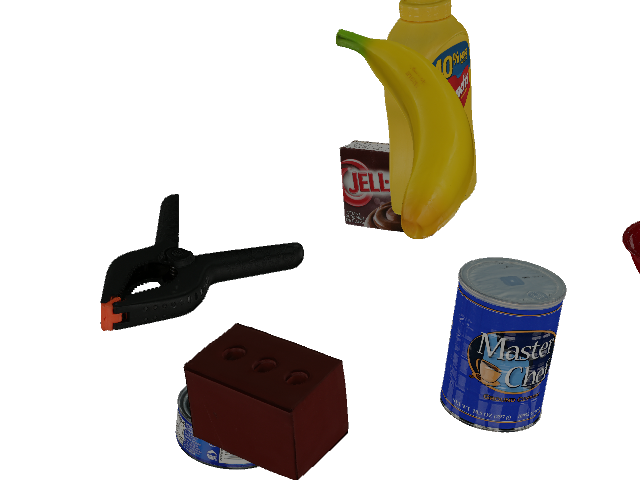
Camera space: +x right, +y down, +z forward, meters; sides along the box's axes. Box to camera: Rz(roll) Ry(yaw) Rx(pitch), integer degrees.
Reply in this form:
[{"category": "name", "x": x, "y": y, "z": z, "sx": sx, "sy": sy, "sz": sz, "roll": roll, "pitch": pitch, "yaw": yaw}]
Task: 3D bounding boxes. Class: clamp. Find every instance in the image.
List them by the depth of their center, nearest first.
[{"category": "clamp", "x": -0.139, "y": 0.021, "z": 1.000, "sx": 0.165, "sy": 0.036, "sz": 0.209, "roll": 25, "pitch": 36, "yaw": 29}]

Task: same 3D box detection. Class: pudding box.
[{"category": "pudding box", "x": 0.078, "y": -0.059, "z": 1.163, "sx": 0.114, "sy": 0.090, "sz": 0.039, "roll": 8, "pitch": 25, "yaw": 31}]

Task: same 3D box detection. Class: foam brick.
[{"category": "foam brick", "x": -0.031, "y": 0.091, "z": 0.607, "sx": 0.078, "sy": 0.051, "sz": 0.052, "roll": 16, "pitch": 34, "yaw": 30}]

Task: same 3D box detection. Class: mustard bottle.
[{"category": "mustard bottle", "x": 0.089, "y": -0.121, "z": 0.869, "sx": 0.058, "sy": 0.191, "sz": 0.096, "roll": 13, "pitch": 31, "yaw": 35}]

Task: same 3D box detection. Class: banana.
[{"category": "banana", "x": 0.062, "y": -0.071, "z": 0.678, "sx": 0.069, "sy": 0.037, "sz": 0.198, "roll": -8, "pitch": 45, "yaw": -9}]

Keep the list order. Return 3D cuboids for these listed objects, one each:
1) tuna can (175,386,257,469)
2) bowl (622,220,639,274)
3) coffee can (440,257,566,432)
[{"category": "tuna can", "x": -0.068, "y": 0.139, "z": 0.821, "sx": 0.086, "sy": 0.034, "sz": 0.086, "roll": 6, "pitch": 22, "yaw": -3}, {"category": "bowl", "x": 0.406, "y": 0.026, "z": 1.150, "sx": 0.162, "sy": 0.055, "sz": 0.162, "roll": -2, "pitch": 24, "yaw": 1}, {"category": "coffee can", "x": 0.177, "y": 0.101, "z": 1.046, "sx": 0.103, "sy": 0.140, "sz": 0.103, "roll": 5, "pitch": 23, "yaw": -2}]
